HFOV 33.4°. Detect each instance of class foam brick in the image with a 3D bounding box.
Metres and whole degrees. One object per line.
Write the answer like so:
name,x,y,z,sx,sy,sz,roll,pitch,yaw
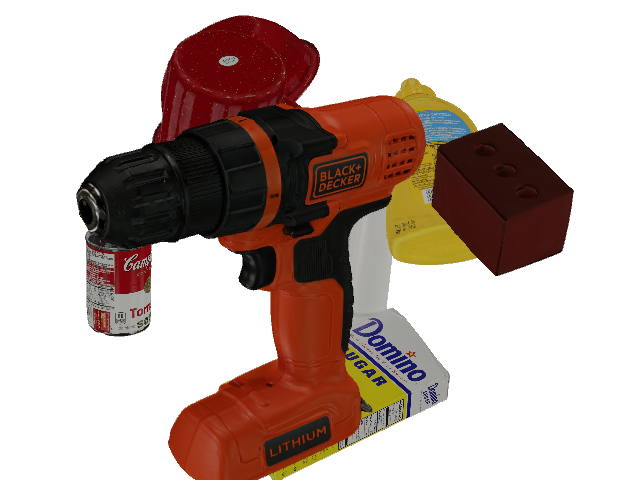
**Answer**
foam brick,0.113,-0.026,0.674,0.053,0.051,0.078,-21,49,-21

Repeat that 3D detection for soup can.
soup can,-0.211,0.041,1.117,0.068,0.102,0.068,3,23,-2

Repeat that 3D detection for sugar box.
sugar box,0.014,0.131,0.929,0.176,0.048,0.093,-25,50,-17

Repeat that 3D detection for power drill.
power drill,-0.032,0.027,0.516,0.184,0.188,0.057,-16,35,-36

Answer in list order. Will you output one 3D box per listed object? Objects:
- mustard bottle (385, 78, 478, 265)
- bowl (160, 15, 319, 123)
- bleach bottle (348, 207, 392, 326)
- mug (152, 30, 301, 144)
mustard bottle,0.094,-0.070,0.932,0.096,0.191,0.058,-8,-37,-1
bowl,-0.084,-0.153,0.957,0.162,0.055,0.162,-20,35,15
bleach bottle,0.054,-0.033,1.239,0.068,0.251,0.103,0,21,-23
mug,-0.059,-0.090,0.758,0.117,0.082,0.093,25,45,9
